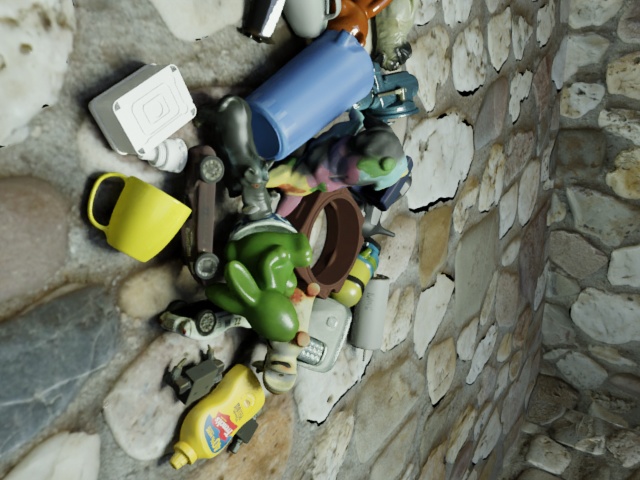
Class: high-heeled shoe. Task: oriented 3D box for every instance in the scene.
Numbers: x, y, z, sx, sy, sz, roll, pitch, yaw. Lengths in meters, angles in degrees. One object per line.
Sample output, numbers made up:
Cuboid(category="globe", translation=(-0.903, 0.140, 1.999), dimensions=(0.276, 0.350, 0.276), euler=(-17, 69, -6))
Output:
Cuboid(category="high-heeled shoe", translation=(0.125, -0.113, 1.215), dimensions=(0.145, 0.086, 0.249), euler=(22, 63, -27))

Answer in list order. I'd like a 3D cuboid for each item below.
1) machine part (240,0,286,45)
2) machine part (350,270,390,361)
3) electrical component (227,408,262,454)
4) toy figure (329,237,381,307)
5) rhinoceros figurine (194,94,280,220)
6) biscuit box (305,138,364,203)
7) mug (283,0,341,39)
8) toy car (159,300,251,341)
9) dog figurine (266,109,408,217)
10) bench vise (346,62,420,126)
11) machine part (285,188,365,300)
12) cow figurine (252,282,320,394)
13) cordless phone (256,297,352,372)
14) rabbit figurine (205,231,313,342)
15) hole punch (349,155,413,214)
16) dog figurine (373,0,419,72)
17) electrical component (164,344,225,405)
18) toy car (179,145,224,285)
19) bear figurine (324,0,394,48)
Cuboid(category="machine part", translation=(-0.083, -0.374, 0.826), dimensions=(0.039, 0.084, 0.138), euler=(-70, 173, -77))
Cuboid(category="machine part", translation=(0.117, 0.165, 1.254), dimensions=(0.079, 0.079, 0.243), euler=(-5, 105, -54))
Cuboid(category="electrical component", translation=(-0.143, 0.342, 0.990), dimensions=(0.094, 0.021, 0.063), euler=(-55, 138, -28))
Cuboid(category="toy figure", translation=(0.076, 0.067, 1.157), dimensions=(0.180, 0.089, 0.082), euler=(-45, 126, -35))
Cuboid(category="rhinoceros figurine", translation=(-0.118, -0.123, 0.812), dimensions=(0.073, 0.112, 0.190), euler=(-34, 119, -47))
Cuboid(category="biscuit box", translation=(0.046, -0.135, 1.079), dimensions=(0.202, 0.063, 0.059), euler=(28, 79, -54))
Cuboid(category="mug", translation=(-0.013, -0.392, 0.890), dimensions=(0.107, 0.110, 0.081), euler=(76, 35, -52))
Cuboid(category="toy car", translation=(-0.160, 0.119, 0.854), dimensions=(0.201, 0.074, 0.056), euler=(-8, 105, -54))
Cuboid(category="dog figurine", translation=(0.013, -0.113, 0.898), dimensions=(0.219, 0.192, 0.108), euler=(-34, 127, -10))
Cuboid(category="bench vise", translation=(0.125, -0.247, 1.112), dimensions=(0.223, 0.129, 0.240), euler=(-29, 118, -44))
Cuboid(category="machine part", translation=(-0.002, -0.003, 1.031), dimensions=(0.201, 0.087, 0.201), euler=(-63, 144, -21))
Cuboid(category="cow figurine", translation=(-0.063, 0.172, 0.945), dimensions=(0.127, 0.085, 0.195), euler=(122, -20, -61))
Cuboid(category="cordless phone", translation=(-0.037, 0.165, 1.051), dimensions=(0.184, 0.089, 0.146), euler=(32, 73, -34))
Cuboid(category="rabbit figurine", translation=(-0.081, 0.069, 0.808), dimensions=(0.159, 0.170, 0.121), euler=(17, 130, -32))
Cuboid(category="hole punch", translation=(0.134, -0.116, 1.065), dimensions=(0.142, 0.092, 0.115), euler=(-62, 147, -3))
Cuboid(category="dog figurine", translation=(0.163, -0.473, 1.136), dimensions=(0.190, 0.121, 0.172), euler=(98, 17, -46))
Cuboid(category="electrical component", translation=(-0.198, 0.216, 0.861), dimensions=(0.102, 0.045, 0.078), euler=(-25, 148, -46))
Cuboid(category="toy car", translation=(-0.177, -0.035, 0.774), dimensions=(0.053, 0.089, 0.202), euler=(-1, 103, -32))
Cuboid(category="bear figurine", translation=(0.059, -0.433, 0.967), dimensions=(0.196, 0.120, 0.131), euler=(-53, 135, -23))
